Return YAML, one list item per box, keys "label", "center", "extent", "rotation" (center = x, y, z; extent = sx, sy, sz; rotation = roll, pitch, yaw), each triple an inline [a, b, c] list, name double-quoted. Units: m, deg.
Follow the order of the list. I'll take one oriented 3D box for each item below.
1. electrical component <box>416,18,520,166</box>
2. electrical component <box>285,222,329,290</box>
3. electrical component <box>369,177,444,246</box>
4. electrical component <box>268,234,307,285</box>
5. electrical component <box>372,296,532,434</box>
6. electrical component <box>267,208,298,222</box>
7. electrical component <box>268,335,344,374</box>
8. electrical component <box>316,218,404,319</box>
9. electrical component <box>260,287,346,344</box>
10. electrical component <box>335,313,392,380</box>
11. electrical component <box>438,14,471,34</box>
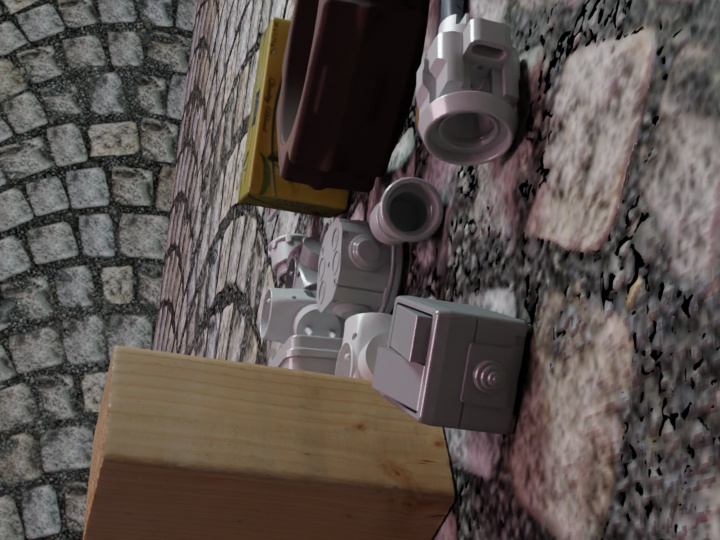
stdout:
- label: "electrical component"
  center: [0.063, -0.099, 0.632]
  extent: [0.078, 0.058, 0.057]
  rotation: [121, 156, -54]
- label: "electrical component"
  center: [-0.038, -0.004, 0.976]
  extent: [0.077, 0.044, 0.079]
  rotation: [-108, 30, -59]
- label: "electrical component"
  center: [0.029, -0.038, 0.756]
  extent: [0.065, 0.044, 0.044]
  rotation: [152, 126, -77]
- label: "electrical component"
  center: [-0.067, -0.002, 1.087]
  extent: [0.048, 0.048, 0.062]
  rotation: [121, 147, -54]
- label: "electrical component"
  center: [0.049, 0.051, 0.590]
  extent: [0.096, 0.061, 0.061]
  rotation: [-163, 82, -75]
- label: "electrical component"
  center: [-0.074, -0.092, 1.121]
  extent: [0.042, 0.064, 0.081]
  rotation: [143, 134, -67]
- label: "electrical component"
  center: [-0.032, 0.095, 0.831]
  extent: [0.113, 0.078, 0.057]
  rotation: [129, 144, -62]
- label: "electrical component"
  center: [0.000, 0.000, 0.820]
  extent: [0.080, 0.051, 0.080]
  rotation: [-171, 90, -75]
- label: "electrical component"
  center: [-0.038, 0.045, 0.882]
  extent: [0.079, 0.077, 0.043]
  rotation: [-139, 59, -72]
- label: "electrical component"
  center: [0.015, 0.067, 0.740]
  extent: [0.079, 0.044, 0.077]
  rotation: [129, 146, -61]
- label: "electrical component"
  center: [0.065, -0.133, 0.680]
  extent: [0.040, 0.040, 0.046]
  rotation: [124, 156, -58]
